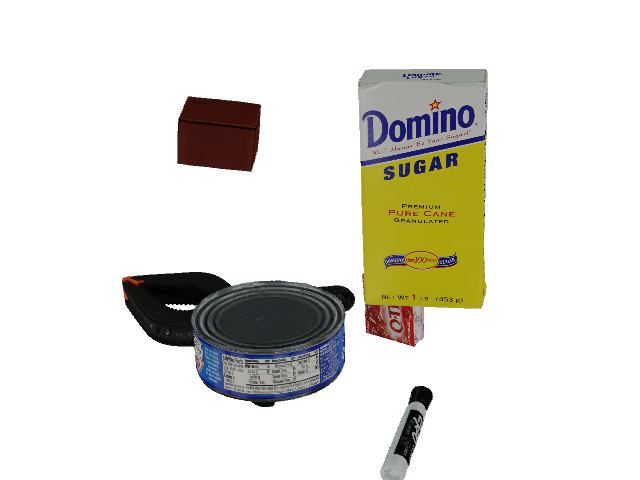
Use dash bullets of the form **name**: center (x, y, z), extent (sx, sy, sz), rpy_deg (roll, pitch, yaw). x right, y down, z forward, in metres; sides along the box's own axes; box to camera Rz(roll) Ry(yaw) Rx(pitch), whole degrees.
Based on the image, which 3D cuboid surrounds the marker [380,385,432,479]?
- **marker**: center (0.071, 0.154, 0.862), extent (0.020, 0.020, 0.121), rpy_deg (0, 24, 18)

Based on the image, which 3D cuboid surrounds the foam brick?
- **foam brick**: center (-0.101, -0.107, 1.068), extent (0.078, 0.051, 0.053), rpy_deg (7, 34, 2)

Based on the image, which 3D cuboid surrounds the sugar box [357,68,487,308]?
- **sugar box**: center (0.077, -0.038, 0.796), extent (0.093, 0.176, 0.048), rpy_deg (1, 24, 11)

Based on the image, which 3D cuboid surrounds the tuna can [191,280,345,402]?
- **tuna can**: center (-0.028, 0.055, 0.597), extent (0.086, 0.034, 0.086), rpy_deg (-1, 23, 0)

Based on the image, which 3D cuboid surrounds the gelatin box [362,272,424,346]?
- **gelatin box**: center (0.092, 0.083, 1.346), extent (0.073, 0.089, 0.030), rpy_deg (14, 31, 33)

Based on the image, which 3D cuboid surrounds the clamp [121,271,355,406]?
- **clamp**: center (-0.083, 0.065, 0.964), extent (0.210, 0.036, 0.164), rpy_deg (19, 37, 29)
